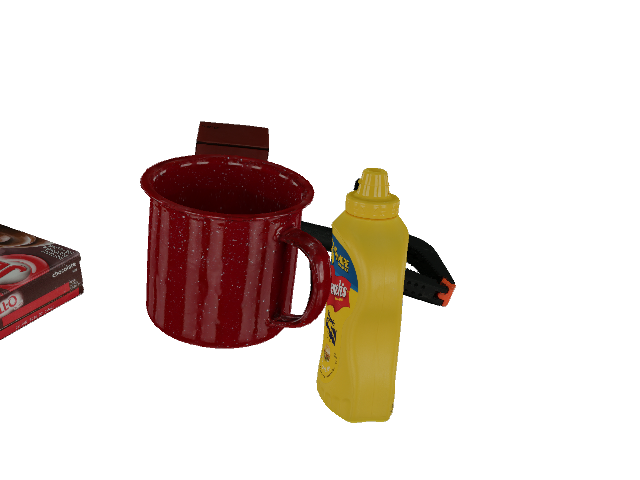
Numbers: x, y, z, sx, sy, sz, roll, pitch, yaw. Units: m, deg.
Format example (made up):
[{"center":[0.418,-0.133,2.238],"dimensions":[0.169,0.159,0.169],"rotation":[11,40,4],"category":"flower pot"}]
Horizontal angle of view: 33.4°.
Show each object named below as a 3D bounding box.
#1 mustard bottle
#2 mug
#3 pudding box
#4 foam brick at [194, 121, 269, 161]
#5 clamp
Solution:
[{"center":[0.034,0.038,0.832],"dimensions":[0.058,0.192,0.096],"rotation":[1,18,-13],"category":"mustard bottle"},{"center":[-0.043,0.010,0.581],"dimensions":[0.117,0.081,0.093],"rotation":[20,27,28],"category":"mug"},{"center":[-0.237,0.026,0.747],"dimensions":[0.114,0.039,0.089],"rotation":[15,30,31],"category":"pudding box"},{"center":[-0.096,-0.092,1.151],"dimensions":[0.078,0.051,0.053],"rotation":[5,30,-4],"category":"foam brick"},{"center":[0.062,0.010,1.244],"dimensions":[0.164,0.036,0.210],"rotation":[-23,53,-40],"category":"clamp"}]
